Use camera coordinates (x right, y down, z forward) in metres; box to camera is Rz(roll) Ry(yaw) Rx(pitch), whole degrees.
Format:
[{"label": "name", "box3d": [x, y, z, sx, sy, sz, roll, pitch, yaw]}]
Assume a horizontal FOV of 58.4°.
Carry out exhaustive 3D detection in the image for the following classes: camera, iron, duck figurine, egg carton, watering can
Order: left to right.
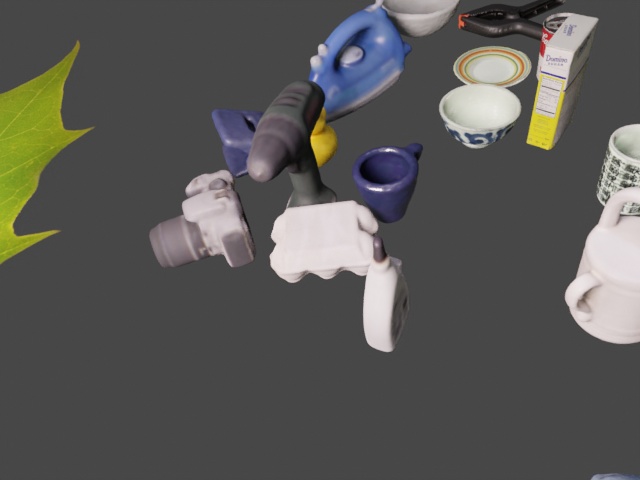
[{"label": "camera", "box3d": [-0.176, -0.027, 0.826, 0.137, 0.101, 0.143, -19, 49, -5]}, {"label": "duck figurine", "box3d": [-0.015, -0.174, 0.931, 0.077, 0.086, 0.105, 14, 54, 22]}, {"label": "egg carton", "box3d": [0.007, 0.003, 0.785, 0.150, 0.069, 0.107, -7, 49, 5]}, {"label": "iron", "box3d": [0.048, -0.320, 1.008, 0.118, 0.142, 0.259, 30, 61, 31]}, {"label": "watering can", "box3d": [0.344, 0.016, 0.622, 0.100, 0.194, 0.173, 30, 61, 32]}]

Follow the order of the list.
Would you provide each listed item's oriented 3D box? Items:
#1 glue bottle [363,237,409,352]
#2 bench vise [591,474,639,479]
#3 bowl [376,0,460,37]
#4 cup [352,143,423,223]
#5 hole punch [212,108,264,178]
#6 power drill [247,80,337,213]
[{"label": "glue bottle", "box3d": [0.074, 0.055, 0.657, 0.037, 0.173, 0.078, 14, 54, 22]}, {"label": "bench vise", "box3d": [0.313, 0.208, 0.445, 0.207, 0.220, 0.121, -18, 48, -4]}, {"label": "bowl", "box3d": [0.196, -0.454, 1.139, 0.167, 0.075, 0.167, -6, 49, 7]}, {"label": "cup", "box3d": [0.105, -0.079, 0.819, 0.118, 0.095, 0.091, -39, 53, -21]}, {"label": "hole punch", "box3d": [-0.119, -0.175, 0.950, 0.101, 0.091, 0.108, -21, 49, -7]}, {"label": "power drill", "box3d": [-0.033, -0.102, 0.791, 0.075, 0.209, 0.229, 2, 50, 14]}]
